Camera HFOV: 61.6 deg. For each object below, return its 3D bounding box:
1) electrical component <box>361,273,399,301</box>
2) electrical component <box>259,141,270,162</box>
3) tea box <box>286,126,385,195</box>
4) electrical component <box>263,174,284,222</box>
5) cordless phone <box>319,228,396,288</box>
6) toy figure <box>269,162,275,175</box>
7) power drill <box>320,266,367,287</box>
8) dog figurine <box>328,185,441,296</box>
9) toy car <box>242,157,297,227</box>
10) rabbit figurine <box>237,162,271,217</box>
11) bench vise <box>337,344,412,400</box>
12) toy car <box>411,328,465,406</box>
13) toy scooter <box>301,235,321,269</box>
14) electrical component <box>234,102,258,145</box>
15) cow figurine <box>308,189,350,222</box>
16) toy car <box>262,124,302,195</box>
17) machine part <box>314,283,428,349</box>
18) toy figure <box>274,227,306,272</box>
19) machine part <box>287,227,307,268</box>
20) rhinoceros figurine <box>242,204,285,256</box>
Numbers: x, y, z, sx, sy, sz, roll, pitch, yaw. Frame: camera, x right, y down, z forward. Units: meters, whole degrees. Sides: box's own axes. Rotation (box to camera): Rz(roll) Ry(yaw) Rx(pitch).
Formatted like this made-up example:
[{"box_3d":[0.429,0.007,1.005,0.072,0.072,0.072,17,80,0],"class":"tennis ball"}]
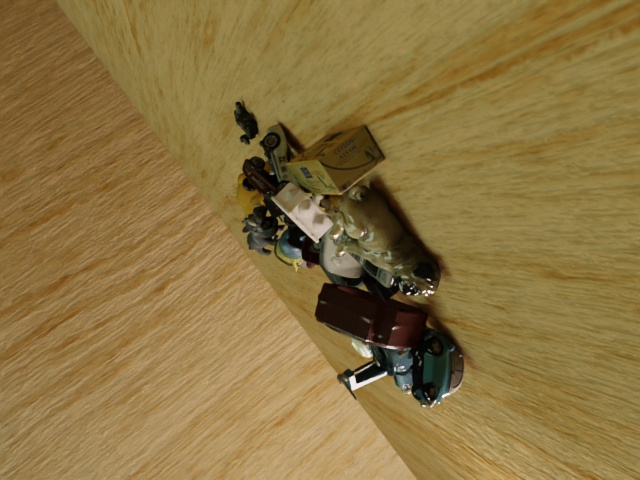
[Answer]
[{"box_3d":[0.143,0.083,1.096,0.047,0.075,0.119,56,163,-18],"class":"electrical component"},{"box_3d":[-0.113,-0.204,1.299,0.094,0.021,0.063,40,162,39],"class":"electrical component"},{"box_3d":[0.020,-0.128,0.891,0.068,0.098,0.170,55,165,-15],"class":"tea box"},{"box_3d":[-0.090,-0.108,1.326,0.115,0.058,0.134,-8,116,54],"class":"electrical component"},{"box_3d":[0.084,0.046,1.075,0.184,0.089,0.146,47,146,32],"class":"cordless phone"},{"box_3d":[-0.054,-0.137,1.192,0.155,0.064,0.057,43,179,30],"class":"toy figure"},{"box_3d":[0.034,0.043,1.337,0.232,0.086,0.207,58,161,-10],"class":"power drill"},{"box_3d":[0.127,0.001,0.922,0.191,0.121,0.172,29,162,26],"class":"dog figurine"},{"box_3d":[-0.110,-0.111,1.251,0.202,0.053,0.089,40,142,8],"class":"toy car"},{"box_3d":[-0.137,-0.129,1.450,0.173,0.122,0.162,21,140,40],"class":"rabbit figurine"},{"box_3d":[0.154,0.319,1.359,0.129,0.241,0.223,42,148,50],"class":"bench vise"},{"box_3d":[0.253,0.269,1.133,0.109,0.103,0.161,120,156,-69],"class":"toy car"},{"box_3d":[-0.002,-0.004,1.199,0.075,0.135,0.184,18,172,-1],"class":"toy scooter"},{"box_3d":[-0.182,-0.275,1.293,0.078,0.045,0.102,49,166,8],"class":"electrical component"},{"box_3d":[0.015,-0.097,1.027,0.167,0.068,0.098,54,165,42],"class":"cow figurine"},{"box_3d":[-0.075,-0.146,1.126,0.073,0.056,0.202,73,180,-71],"class":"toy car"},{"box_3d":[0.106,0.160,1.133,0.201,0.087,0.201,17,180,39],"class":"machine part"},{"box_3d":[-0.069,0.013,1.343,0.089,0.082,0.180,37,165,6],"class":"toy figure"},{"box_3d":[-0.045,0.012,1.526,0.079,0.079,0.243,45,165,26],"class":"machine part"},{"box_3d":[-0.156,-0.029,1.443,0.112,0.073,0.190,24,152,1],"class":"rhinoceros figurine"}]
